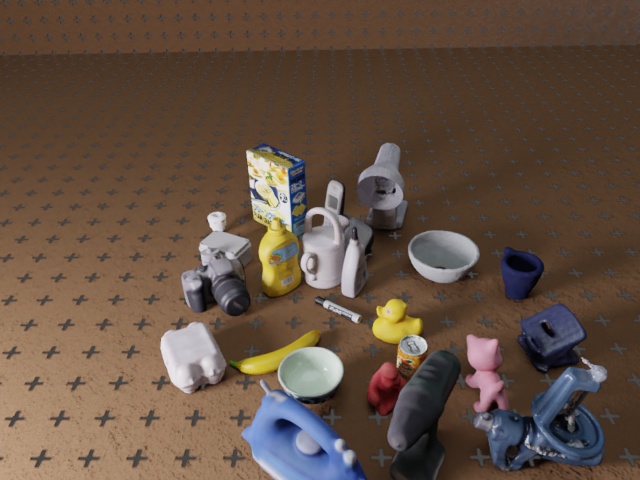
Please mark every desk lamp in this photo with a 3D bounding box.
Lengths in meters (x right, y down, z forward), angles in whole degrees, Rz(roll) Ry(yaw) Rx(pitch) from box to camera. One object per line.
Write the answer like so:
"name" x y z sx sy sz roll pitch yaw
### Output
"desk lamp" 0.170 -0.133 1.505 0.117 0.214 0.203 7 36 13

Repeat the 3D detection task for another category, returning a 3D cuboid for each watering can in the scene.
"watering can" 0.010 0.004 1.330 0.100 0.194 0.173 5 35 10

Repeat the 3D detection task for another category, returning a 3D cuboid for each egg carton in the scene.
"egg carton" -0.252 0.228 1.127 0.107 0.069 0.150 -18 38 -22

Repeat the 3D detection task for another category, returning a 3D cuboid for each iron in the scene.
"iron" -0.008 0.326 0.914 0.257 0.141 0.119 24 42 32

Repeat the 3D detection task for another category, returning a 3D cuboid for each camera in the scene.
"camera" -0.222 0.106 1.274 0.143 0.101 0.136 -18 38 -22

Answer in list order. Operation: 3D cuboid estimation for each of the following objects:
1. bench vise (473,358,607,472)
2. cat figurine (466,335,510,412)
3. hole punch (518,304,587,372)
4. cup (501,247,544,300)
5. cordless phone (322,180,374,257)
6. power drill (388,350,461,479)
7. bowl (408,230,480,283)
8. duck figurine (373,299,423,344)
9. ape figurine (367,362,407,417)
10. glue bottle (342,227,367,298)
"bench vise" 0.357 0.283 0.895 0.207 0.220 0.121 -8 35 -10
"cat figurine" 0.309 0.237 1.053 0.067 0.118 0.127 -4 35 -4
"hole punch" 0.458 0.191 1.137 0.101 0.091 0.108 -8 35 -9
"cup" 0.443 0.079 1.295 0.092 0.095 0.117 -10 36 -12
"cordless phone" 0.063 -0.046 1.409 0.147 0.185 0.094 27 44 34
"power drill" 0.160 0.292 0.900 0.075 0.209 0.230 15 38 23
"bowl" 0.290 0.051 1.359 0.167 0.075 0.167 -1 35 1
"duck figurine" 0.163 0.163 1.192 0.104 0.086 0.077 4 35 8
"ape figurine" 0.123 0.262 1.045 0.078 0.092 0.076 -5 35 -4
"glue bottle" 0.078 0.044 1.290 0.037 0.173 0.078 16 39 24
